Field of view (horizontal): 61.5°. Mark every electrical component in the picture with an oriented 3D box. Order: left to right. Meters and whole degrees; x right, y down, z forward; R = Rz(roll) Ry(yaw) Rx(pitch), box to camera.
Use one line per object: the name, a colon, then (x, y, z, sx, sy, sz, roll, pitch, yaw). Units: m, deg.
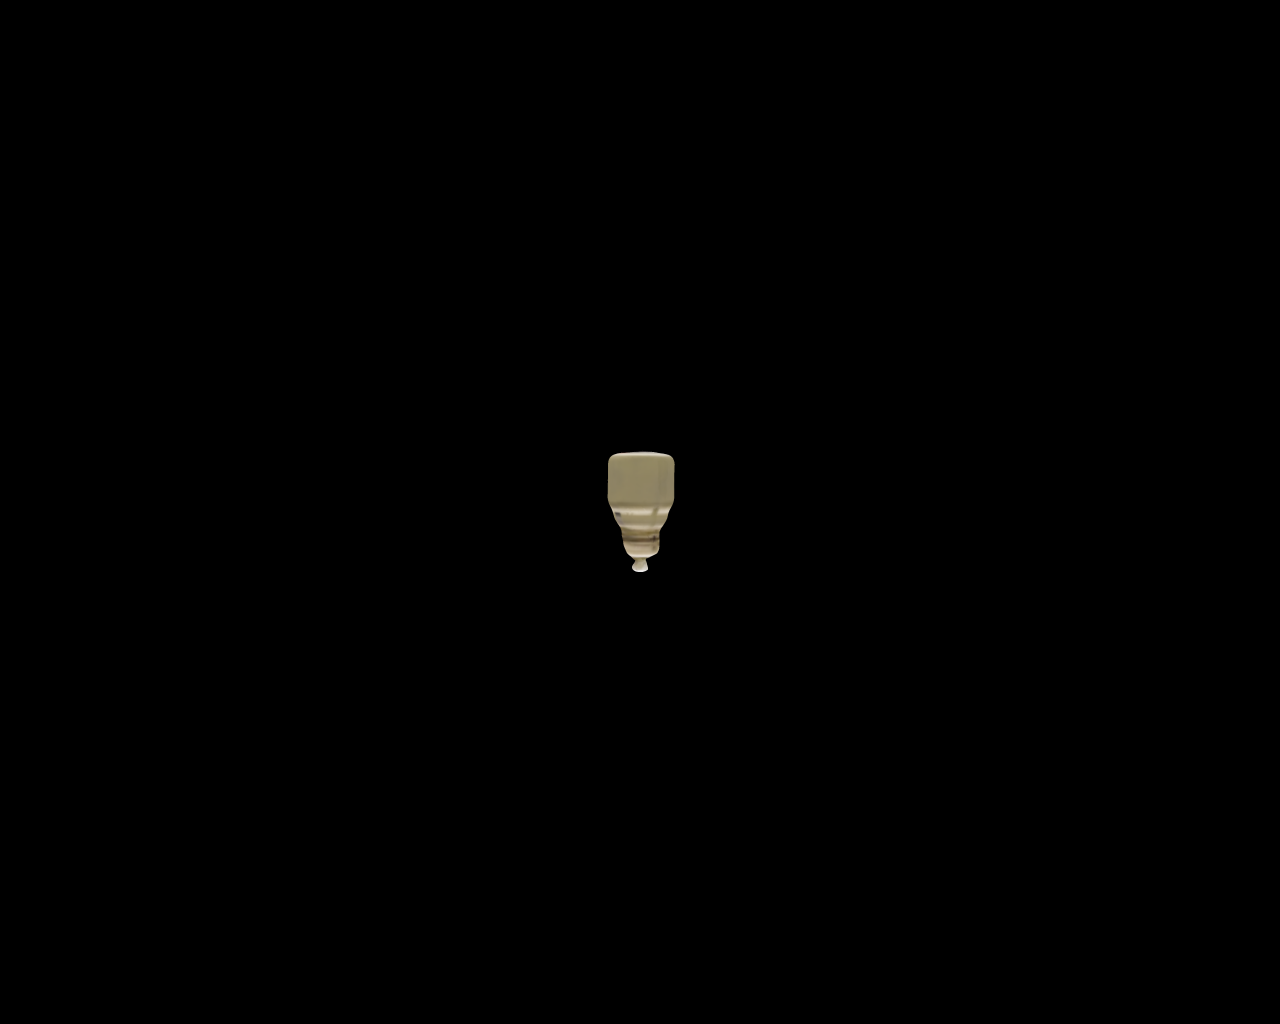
electrical component: (0.001, -0.003, 0.650, 0.040, 0.078, 0.040, 0, 3, 0)
